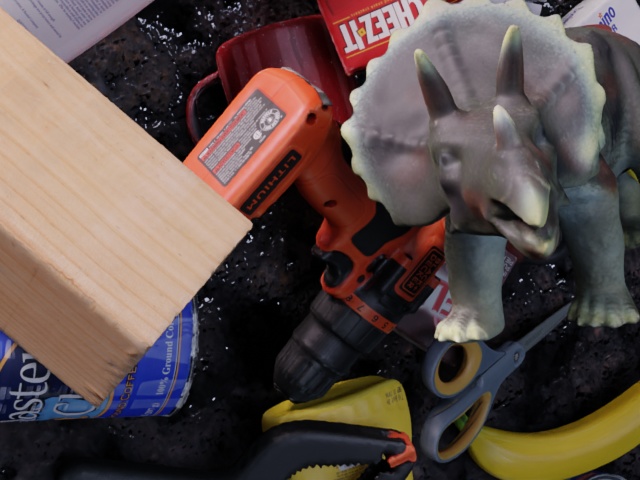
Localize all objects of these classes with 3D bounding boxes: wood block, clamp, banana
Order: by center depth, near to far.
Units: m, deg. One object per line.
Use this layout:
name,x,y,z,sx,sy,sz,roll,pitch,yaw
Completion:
wood block,-0.148,-0.028,0.511,0.206,0.091,0.090,41,52,-4
clamp,-0.044,0.161,0.647,0.210,0.036,0.164,-32,102,1
banana,0.189,0.142,0.792,0.197,0.037,0.070,-8,111,-19

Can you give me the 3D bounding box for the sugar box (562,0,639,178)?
sugar box,0.241,-0.102,0.836,0.093,0.048,0.176,-41,103,-22

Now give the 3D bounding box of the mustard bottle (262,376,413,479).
mustard bottle,0.027,0.193,0.706,0.096,0.058,0.191,-15,95,-26

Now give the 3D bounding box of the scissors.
scissors,0.127,0.072,0.753,0.201,0.016,0.096,-45,130,-34

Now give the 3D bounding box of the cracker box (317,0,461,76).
cracker box,0.022,-0.221,0.664,0.213,0.072,0.164,68,20,-10

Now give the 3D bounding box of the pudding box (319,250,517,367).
pudding box,0.069,0.021,0.739,0.113,0.039,0.090,33,83,-21

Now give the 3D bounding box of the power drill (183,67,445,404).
power drill,-0.004,0.001,0.625,0.184,0.057,0.187,-51,137,3

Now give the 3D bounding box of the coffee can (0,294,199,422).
coffee can,-0.151,0.049,0.591,0.140,0.103,0.103,2,87,-28

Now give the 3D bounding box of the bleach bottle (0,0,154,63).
bleach bottle,-0.096,-0.174,0.570,0.251,0.068,0.102,-30,130,7

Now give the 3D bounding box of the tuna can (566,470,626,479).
tuna can,0.206,0.219,0.813,0.086,0.034,0.086,1,88,-28

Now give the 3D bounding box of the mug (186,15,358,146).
mug,-0.029,-0.089,0.677,0.117,0.093,0.081,-16,92,9
